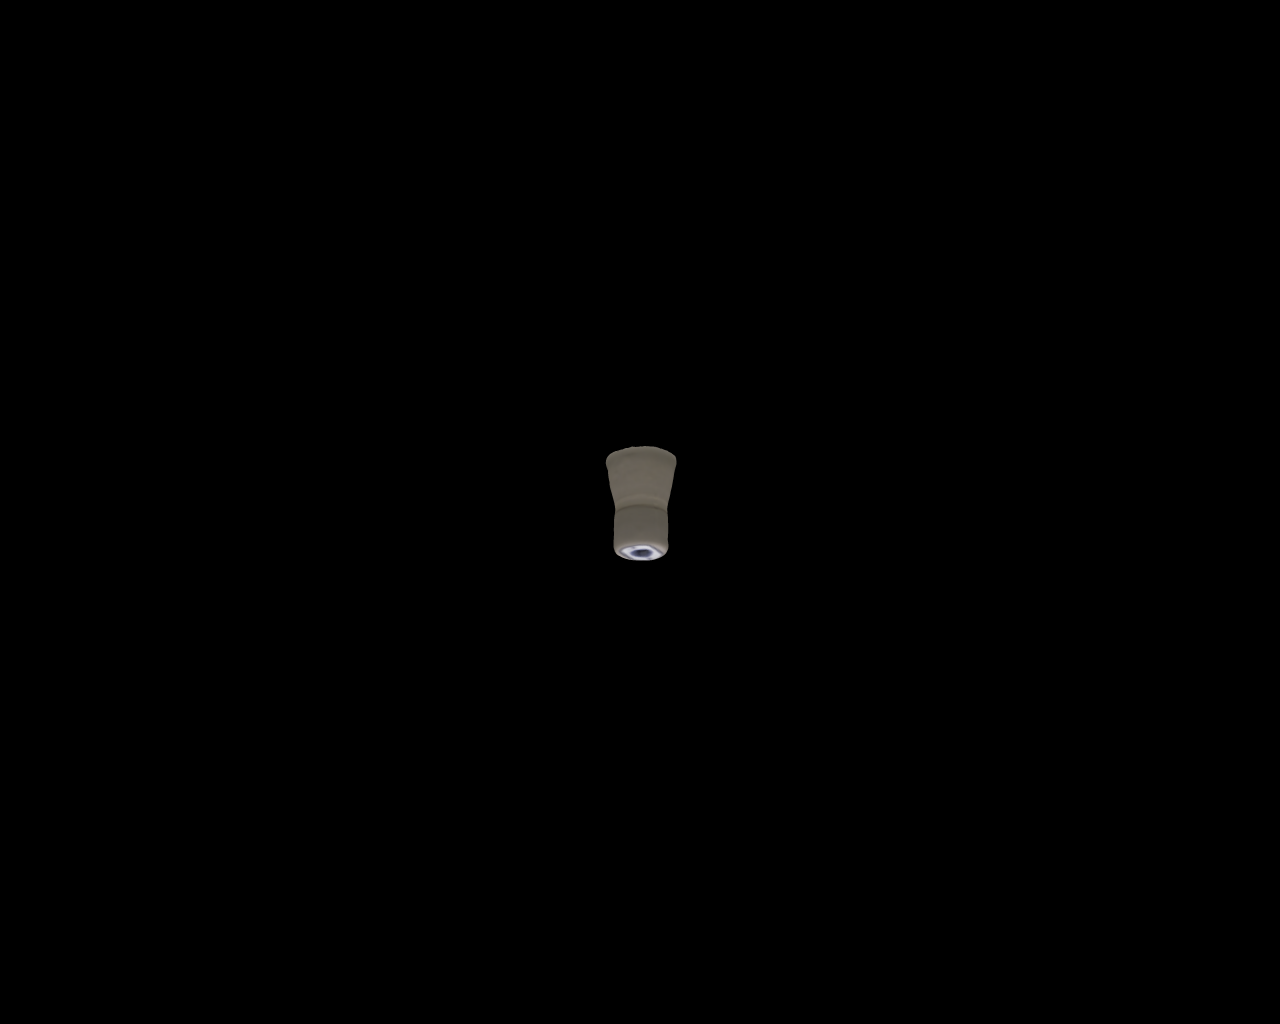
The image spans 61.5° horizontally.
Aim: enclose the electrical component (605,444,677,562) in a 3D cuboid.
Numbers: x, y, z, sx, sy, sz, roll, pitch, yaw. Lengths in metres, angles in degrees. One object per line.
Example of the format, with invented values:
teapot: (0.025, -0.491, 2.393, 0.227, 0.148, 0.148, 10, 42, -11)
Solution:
electrical component: (0.001, -0.003, 0.650, 0.044, 0.065, 0.044, 0, -22, 0)
